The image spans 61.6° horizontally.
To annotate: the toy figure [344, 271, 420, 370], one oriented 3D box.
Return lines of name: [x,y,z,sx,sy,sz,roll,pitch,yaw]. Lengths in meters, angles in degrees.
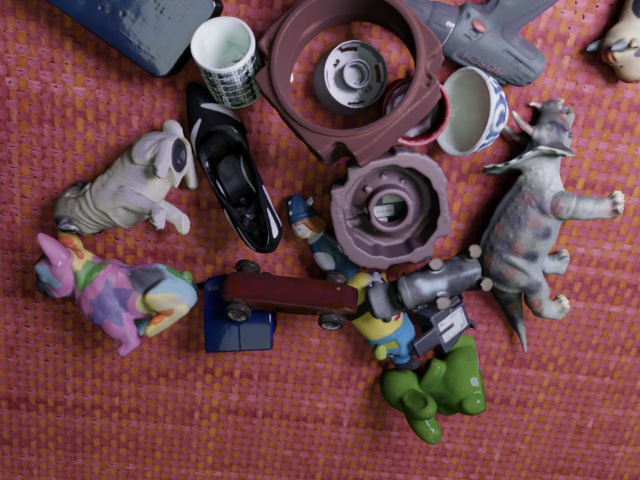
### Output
toy figure: [0.096,0.132,0.864,0.089,0.082,0.180,-29,110,7]

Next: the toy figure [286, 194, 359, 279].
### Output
toy figure: [0.000,-0.004,0.821,0.064,0.058,0.154,-35,108,20]

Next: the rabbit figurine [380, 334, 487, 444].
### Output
rabbit figurine: [0.183,0.254,0.886,0.170,0.159,0.121,-11,120,17]

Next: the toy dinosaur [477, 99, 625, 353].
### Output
toy dinosaur: [0.307,-0.004,0.812,0.192,0.131,0.404,16,112,5]

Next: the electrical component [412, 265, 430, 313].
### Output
electrical component: [0.176,0.072,0.857,0.094,0.021,0.063,-31,67,2]

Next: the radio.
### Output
radio: [-0.255,-0.323,0.696,0.229,0.073,0.131,34,105,-11]

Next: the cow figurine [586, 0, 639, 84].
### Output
cow figurine: [0.446,-0.311,0.724,0.127,0.086,0.194,1,111,-9]

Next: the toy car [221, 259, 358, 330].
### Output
toy car: [-0.045,0.084,0.798,0.202,0.089,0.053,6,144,0]

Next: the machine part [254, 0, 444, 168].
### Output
machine part: [0.035,-0.209,0.671,0.201,0.087,0.201,-40,80,4]

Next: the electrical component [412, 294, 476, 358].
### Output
electrical component: [0.188,0.141,0.864,0.119,0.048,0.074,-35,110,-17]

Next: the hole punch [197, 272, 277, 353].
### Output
hole punch: [-0.126,0.115,0.846,0.142,0.092,0.115,-3,106,2]

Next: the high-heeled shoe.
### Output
high-heeled shoe: [-0.127,-0.096,0.740,0.086,0.145,0.248,-28,110,6]

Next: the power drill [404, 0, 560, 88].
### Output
power drill: [0.230,-0.309,0.685,0.232,0.086,0.207,28,129,-18]

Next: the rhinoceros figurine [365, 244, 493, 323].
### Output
rhinoceros figurine: [0.157,0.064,0.789,0.190,0.112,0.073,-18,90,-17]

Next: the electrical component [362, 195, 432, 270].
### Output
electrical component: [0.112,-0.029,0.820,0.115,0.058,0.134,-6,109,-3]

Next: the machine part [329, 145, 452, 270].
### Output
machine part: [0.096,-0.045,0.755,0.179,0.056,0.179,-1,110,-2]

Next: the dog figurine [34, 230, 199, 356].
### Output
dog figurine: [-0.314,0.054,0.807,0.191,0.108,0.219,-34,104,10]

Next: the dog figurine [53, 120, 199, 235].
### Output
dog figurine: [-0.287,-0.088,0.770,0.191,0.121,0.172,6,76,13]
